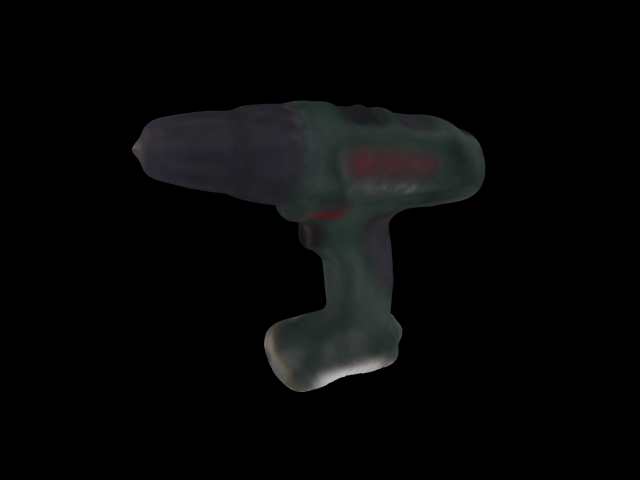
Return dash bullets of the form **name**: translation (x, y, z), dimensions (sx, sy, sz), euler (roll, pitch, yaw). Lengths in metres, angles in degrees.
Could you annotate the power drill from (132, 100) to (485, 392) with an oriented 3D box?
- **power drill**: translation (0.004, 0.001, 0.400), dimensions (0.230, 0.208, 0.075), euler (-14, 36, -20)
